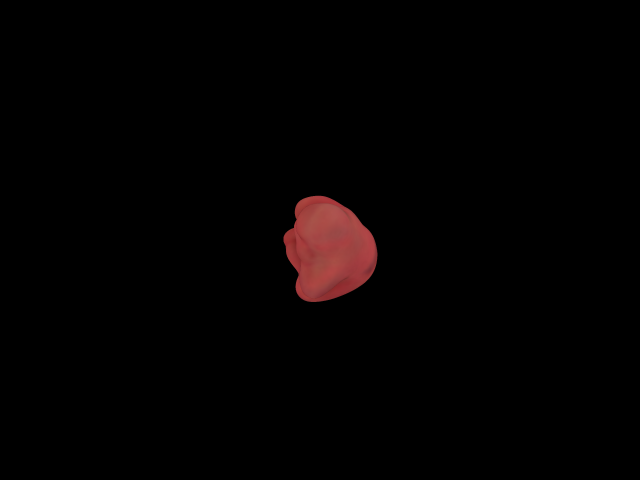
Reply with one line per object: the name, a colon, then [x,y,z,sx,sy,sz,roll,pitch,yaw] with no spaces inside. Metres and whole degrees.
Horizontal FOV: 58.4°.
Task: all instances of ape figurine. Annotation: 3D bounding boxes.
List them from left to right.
ape figurine: [0.004,0.001,0.400,0.076,0.092,0.078,17,68,7]
